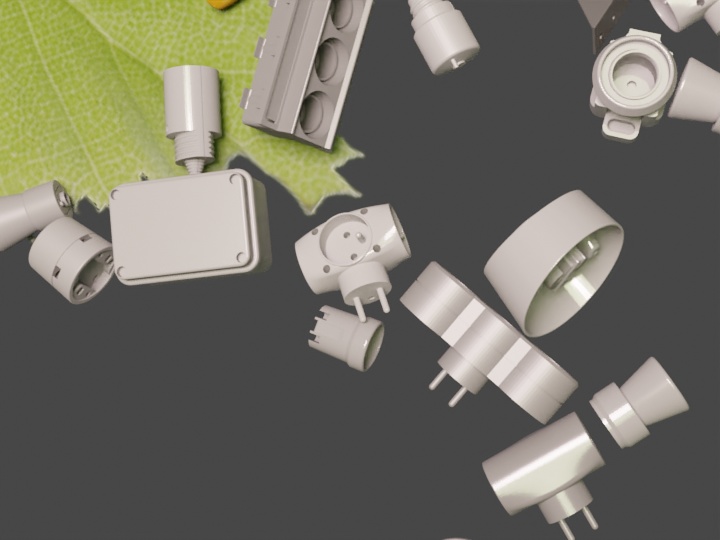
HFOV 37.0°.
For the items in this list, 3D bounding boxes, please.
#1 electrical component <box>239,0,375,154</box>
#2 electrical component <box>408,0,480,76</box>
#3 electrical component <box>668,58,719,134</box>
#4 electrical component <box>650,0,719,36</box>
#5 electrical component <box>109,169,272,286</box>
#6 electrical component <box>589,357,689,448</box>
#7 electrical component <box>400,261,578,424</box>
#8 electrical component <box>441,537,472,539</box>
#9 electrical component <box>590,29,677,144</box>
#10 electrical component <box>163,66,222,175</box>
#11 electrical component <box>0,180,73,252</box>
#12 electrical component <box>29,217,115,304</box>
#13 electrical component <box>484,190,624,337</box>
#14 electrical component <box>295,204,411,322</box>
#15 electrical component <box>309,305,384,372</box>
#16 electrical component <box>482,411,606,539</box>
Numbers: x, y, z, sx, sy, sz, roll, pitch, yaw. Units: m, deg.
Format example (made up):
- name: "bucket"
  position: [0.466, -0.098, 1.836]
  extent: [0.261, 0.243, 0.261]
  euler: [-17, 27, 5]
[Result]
- name: "electrical component"
  position: [-0.041, -0.158, 0.809]
  extent: [0.063, 0.079, 0.121]
  euler: [15, 89, 41]
- name: "electrical component"
  position: [0.058, -0.183, 0.807]
  extent: [0.040, 0.040, 0.078]
  euler: [-28, 82, 8]
- name: "electrical component"
  position: [0.253, -0.121, 0.765]
  extent: [0.055, 0.045, 0.045]
  euler: [21, 90, 11]
- name: "electrical component"
  position: [0.259, -0.195, 0.768]
  extent: [0.077, 0.044, 0.079]
  euler: [-34, 81, 7]
- name: "electrical component"
  position: [-0.130, -0.031, 0.824]
  extent: [0.113, 0.057, 0.078]
  euler: [-6, 85, 10]
- name: "electrical component"
  position: [0.197, 0.095, 0.761]
  extent: [0.055, 0.045, 0.045]
  euler: [-35, 81, 7]
- name: "electrical component"
  position: [0.082, 0.065, 0.781]
  extent: [0.138, 0.052, 0.073]
  euler: [41, 94, 10]
- name: "electrical component"
  position: [0.069, 0.236, 0.773]
  extent: [0.080, 0.051, 0.080]
  euler: [-1, 86, 10]
- name: "electrical component"
  position: [0.195, -0.135, 0.770]
  extent: [0.058, 0.057, 0.078]
  euler: [14, 89, 11]
- name: "electrical component"
  position: [-0.130, -0.114, 0.836]
  extent: [0.043, 0.043, 0.081]
  euler: [-4, 86, 10]
- name: "electrical component"
  position: [-0.264, -0.046, 0.859]
  extent: [0.065, 0.044, 0.044]
  euler: [-20, 83, 4]
- name: "electrical component"
  position: [-0.225, -0.009, 0.842]
  extent: [0.047, 0.055, 0.055]
  euler: [35, 93, 14]
- name: "electrical component"
  position: [0.138, -0.006, 0.754]
  extent: [0.099, 0.099, 0.064]
  euler: [-41, 74, 6]
- name: "electrical component"
  position: [0.000, 0.000, 0.799]
  extent: [0.077, 0.044, 0.079]
  euler: [-22, 66, 9]
- name: "electrical component"
  position: [-0.010, 0.050, 0.806]
  extent: [0.046, 0.040, 0.040]
  euler: [20, 90, 17]
- name: "electrical component"
  position: [0.140, 0.154, 0.768]
  extent: [0.077, 0.044, 0.079]
  euler: [-31, 82, 7]
